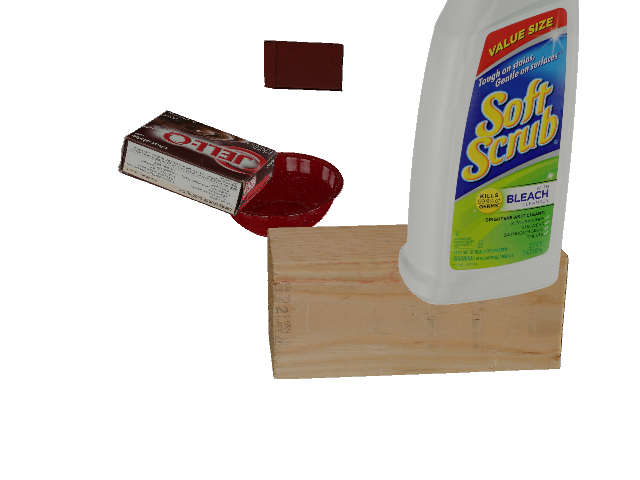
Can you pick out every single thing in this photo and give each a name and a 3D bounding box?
[{"bbox_3d":[-0.052,-0.050,1.330,0.162,0.055,0.162,-1,32,1],"label":"bowl"},{"bbox_3d":[-0.019,-0.189,1.157,0.078,0.051,0.053,0,11,-16],"label":"foam brick"},{"bbox_3d":[0.099,-0.088,0.624,0.102,0.251,0.068,-8,28,-11],"label":"bleach bottle"},{"bbox_3d":[-0.105,-0.069,0.927,0.113,0.039,0.090,19,24,9],"label":"pudding box"},{"bbox_3d":[0.065,0.042,0.786,0.206,0.090,0.091,-1,17,-5],"label":"wood block"}]
